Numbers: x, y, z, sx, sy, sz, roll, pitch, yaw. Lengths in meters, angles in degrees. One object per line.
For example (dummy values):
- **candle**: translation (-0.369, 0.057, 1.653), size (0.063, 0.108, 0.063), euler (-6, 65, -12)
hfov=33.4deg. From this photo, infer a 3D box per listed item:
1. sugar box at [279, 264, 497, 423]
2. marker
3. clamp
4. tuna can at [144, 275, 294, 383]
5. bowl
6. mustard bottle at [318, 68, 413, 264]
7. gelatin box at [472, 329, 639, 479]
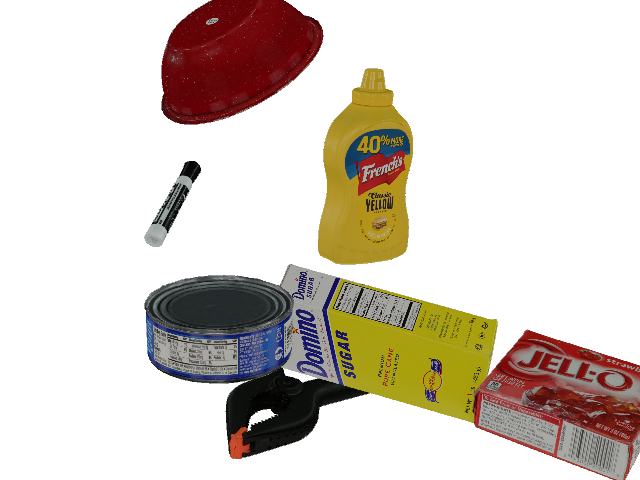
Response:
- **sugar box**: translation (0.050, 0.085, 0.867), size (0.176, 0.093, 0.048), euler (12, 46, 9)
- **marker**: translation (-0.150, -0.040, 1.096), size (0.020, 0.020, 0.121), euler (0, 43, 21)
- **clamp**: translation (-0.024, 0.159, 1.091), size (0.165, 0.036, 0.209), euler (12, 28, 17)
- **tuna can**: translation (-0.058, 0.050, 0.619), size (0.086, 0.034, 0.086), euler (1, 18, 0)
- **bowl**: translation (-0.082, -0.173, 0.941), size (0.162, 0.055, 0.162), euler (-20, 35, 14)
- **mustard bottle**: translation (0.048, -0.075, 1.068), size (0.096, 0.192, 0.058), euler (-7, 19, -30)
- **gelatin box**: translation (0.140, 0.089, 0.594), size (0.089, 0.030, 0.073), euler (18, 32, 28)
